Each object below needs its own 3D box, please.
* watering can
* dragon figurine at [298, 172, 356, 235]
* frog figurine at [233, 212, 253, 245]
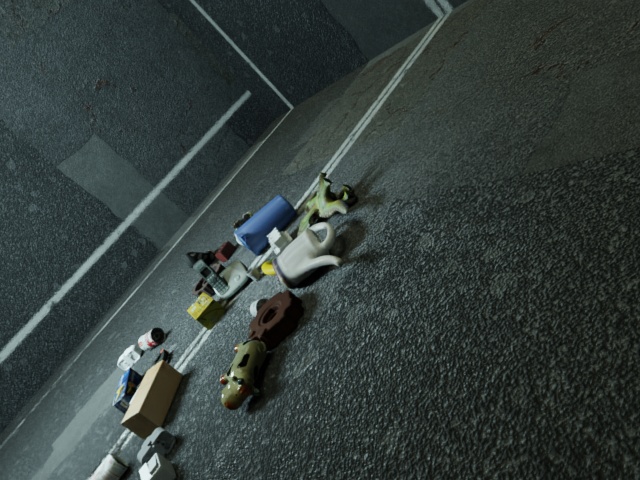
[{"bbox_3d":[-0.037,0.055,1.498,0.223,0.103,0.353,-43,19,8],"label":"watering can"},{"bbox_3d":[0.005,-0.088,1.753,0.240,0.121,0.417,-57,14,18],"label":"dragon figurine"},{"bbox_3d":[-0.317,-0.029,2.246,0.155,0.123,0.141,102,-176,-52],"label":"frog figurine"}]
